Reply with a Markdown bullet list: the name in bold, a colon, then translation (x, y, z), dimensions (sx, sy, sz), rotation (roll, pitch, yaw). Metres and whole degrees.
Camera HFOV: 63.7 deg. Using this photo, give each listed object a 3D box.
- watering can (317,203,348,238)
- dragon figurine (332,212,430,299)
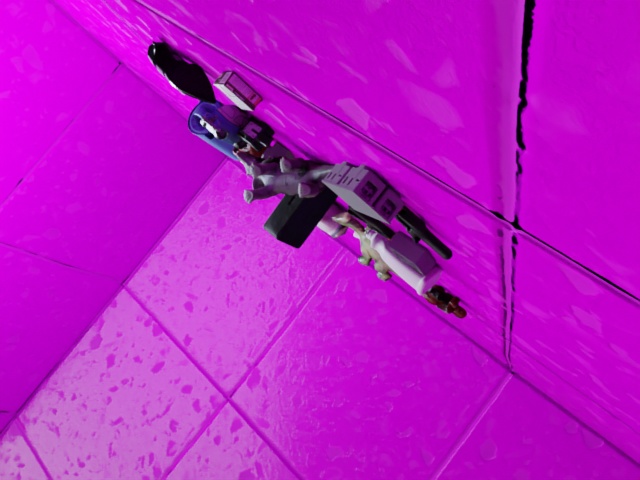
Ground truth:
- **watering can**: translation (0.006, -0.092, 1.828), dimensions (0.224, 0.103, 0.352), rotation (40, 16, -3)
- **dragon figurine**: translation (0.210, 0.037, 1.714), dimensions (0.414, 0.123, 0.239), rotation (36, -11, 19)
